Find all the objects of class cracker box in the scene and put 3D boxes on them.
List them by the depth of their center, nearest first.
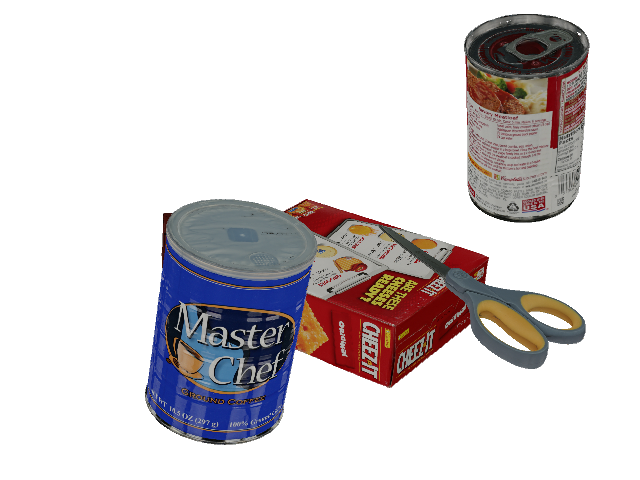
[{"bbox_3d":[0.021,0.042,0.986,0.214,0.072,0.163,19,31,32],"label":"cracker box"}]

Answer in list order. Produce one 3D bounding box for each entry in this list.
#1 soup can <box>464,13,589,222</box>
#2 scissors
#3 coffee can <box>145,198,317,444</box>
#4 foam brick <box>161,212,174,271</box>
[{"bbox_3d":[0.118,-0.070,0.617,0.068,0.102,0.068,-5,39,4],"label":"soup can"},{"bbox_3d":[0.128,0.034,0.828,0.096,0.016,0.202,-4,31,-22],"label":"scissors"},{"bbox_3d":[-0.065,0.056,0.748,0.102,0.140,0.103,9,27,-5],"label":"coffee can"},{"bbox_3d":[-0.130,0.003,1.140,0.078,0.051,0.053,0,25,-9],"label":"foam brick"}]
